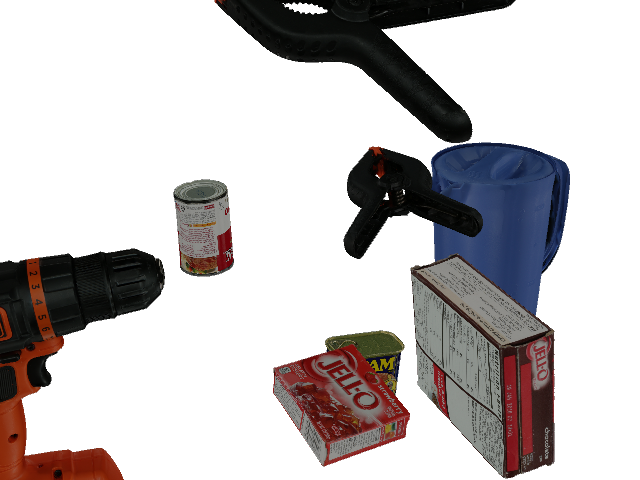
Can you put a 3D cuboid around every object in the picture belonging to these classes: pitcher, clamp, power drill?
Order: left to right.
[{"bbox_3d":[-0.183,0.099,0.703,0.184,0.188,0.057,-11,25,-8],"label":"power drill"},{"bbox_3d":[0.025,-0.142,0.723,0.210,0.164,0.036,11,-40,4],"label":"clamp"},{"bbox_3d":[0.078,-0.040,0.967,0.120,0.039,0.171,-1,33,0],"label":"clamp"},{"bbox_3d":[0.197,0.018,1.195,0.149,0.243,0.145,4,25,12],"label":"pitcher"}]

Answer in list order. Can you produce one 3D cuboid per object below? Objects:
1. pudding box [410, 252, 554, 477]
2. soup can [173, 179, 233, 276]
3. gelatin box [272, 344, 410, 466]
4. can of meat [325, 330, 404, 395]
[{"bbox_3d":[0.095,0.071,0.631,0.039,0.090,0.114,-15,27,-19],"label":"pudding box"},{"bbox_3d":[-0.144,-0.016,1.314,0.068,0.102,0.068,-2,26,1],"label":"soup can"},{"bbox_3d":[0.014,0.123,0.819,0.073,0.030,0.089,-14,41,-25],"label":"gelatin box"},{"bbox_3d":[0.054,0.172,1.405,0.102,0.084,0.057,-5,25,-22],"label":"can of meat"}]
